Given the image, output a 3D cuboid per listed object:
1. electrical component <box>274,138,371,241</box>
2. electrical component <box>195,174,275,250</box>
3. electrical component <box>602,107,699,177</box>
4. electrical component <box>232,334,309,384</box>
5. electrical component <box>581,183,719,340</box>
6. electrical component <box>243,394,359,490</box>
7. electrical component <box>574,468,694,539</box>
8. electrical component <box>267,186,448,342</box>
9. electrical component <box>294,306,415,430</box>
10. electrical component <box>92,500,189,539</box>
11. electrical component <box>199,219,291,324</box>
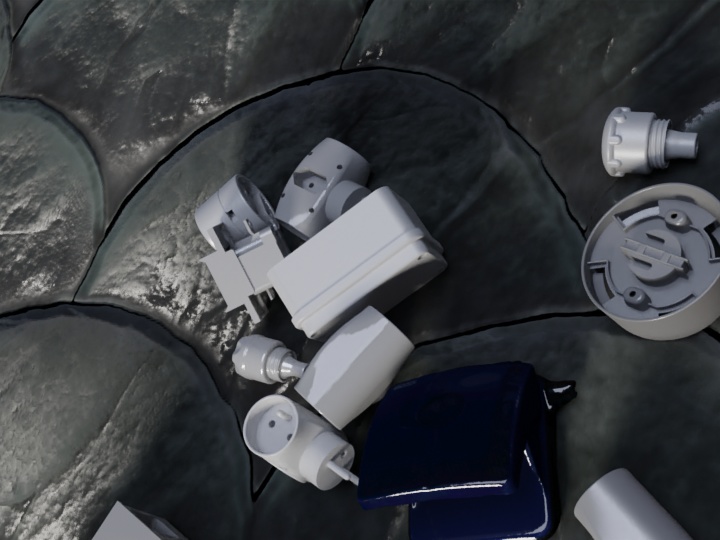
[{"bbox_3d":[-0.017,-0.055,0.846,0.079,0.043,0.077,28,83,35],"label":"electrical component"},{"bbox_3d":[-0.102,-0.043,0.882,0.047,0.055,0.055,-36,55,14],"label":"electrical component"},{"bbox_3d":[0.200,-0.087,0.742,0.062,0.048,0.048,6,70,24],"label":"electrical component"},{"bbox_3d":[-0.065,0.070,0.819,0.061,0.035,0.035,12,74,30],"label":"electrical component"},{"bbox_3d":[0.193,-0.005,0.692,0.099,0.064,0.099,-12,62,24],"label":"electrical component"},{"bbox_3d":[-0.031,0.127,0.746,0.079,0.077,0.044,29,83,35],"label":"electrical component"},{"bbox_3d":[0.156,0.173,0.641,0.079,0.043,0.077,-44,54,4],"label":"electrical component"},{"bbox_3d":[0.000,0.000,0.785,0.113,0.078,0.057,-36,72,9],"label":"electrical component"},{"bbox_3d":[0.000,0.072,0.754,0.043,0.079,0.077,40,84,22],"label":"electrical component"},{"bbox_3d":[-0.176,0.277,0.765,0.105,0.060,0.186,29,83,36],"label":"electrical component"},{"bbox_3d":[-0.083,-0.004,0.837,0.064,0.042,0.081,-25,96,8],"label":"electrical component"}]
